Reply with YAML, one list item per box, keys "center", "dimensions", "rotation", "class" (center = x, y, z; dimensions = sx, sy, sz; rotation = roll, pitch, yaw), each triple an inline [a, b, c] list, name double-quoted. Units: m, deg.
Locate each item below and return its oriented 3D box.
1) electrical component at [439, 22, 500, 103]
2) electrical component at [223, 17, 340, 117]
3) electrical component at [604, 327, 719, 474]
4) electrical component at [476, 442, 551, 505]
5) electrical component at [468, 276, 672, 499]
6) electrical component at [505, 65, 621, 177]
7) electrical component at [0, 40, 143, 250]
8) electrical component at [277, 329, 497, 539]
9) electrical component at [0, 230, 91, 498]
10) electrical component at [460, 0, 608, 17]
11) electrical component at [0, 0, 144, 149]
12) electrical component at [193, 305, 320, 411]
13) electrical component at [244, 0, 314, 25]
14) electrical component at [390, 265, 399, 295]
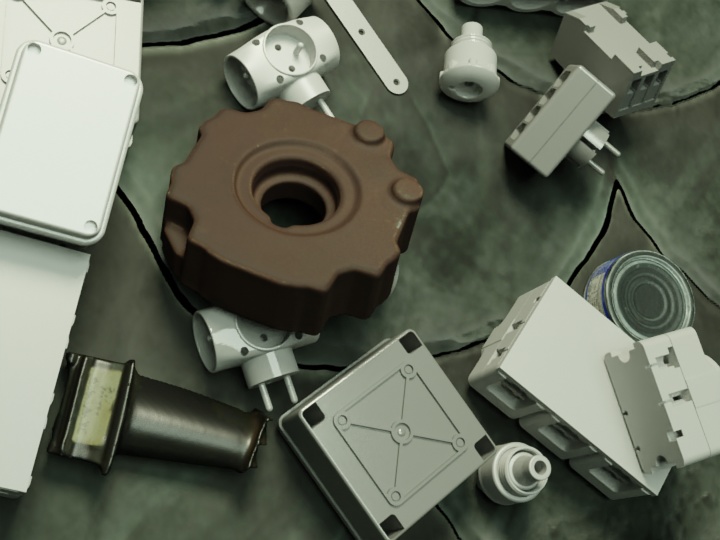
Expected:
- center: [0.089, -0.169, 0.864]
  dimensions: [0.048, 0.048, 0.062]
  rotation: [14, 62, -17]
  class: "electrical component"
- center: [-0.048, -0.139, 0.799]
  dimensions: [0.077, 0.044, 0.079]
  rotation: [-32, 87, -26]
  class: "electrical component"
- center: [0.222, 0.091, 0.762]
  dimensions: [0.056, 0.050, 0.089]
  rotation: [-12, 78, -24]
  class: "electrical component"
- center: [0.113, 0.144, 0.767]
  dimensions: [0.043, 0.062, 0.043]
  rotation: [6, 72, -20]
  class: "electrical component"
- center: [0.167, 0.091, 0.805]
  dimensions: [0.150, 0.062, 0.089]
  rotation: [39, 64, -7]
  class: "electrical component"
- center: [0.172, -0.107, 0.854]
  dimensions: [0.076, 0.047, 0.083]
  rotation: [38, 99, -6]
  class: "electrical component"
- center: [-0.186, -0.075, 0.663]
  dimensions: [0.078, 0.057, 0.113]
  rotation: [16, 79, -18]
  class: "electrical component"
- center: [0.018, 0.115, 0.742]
  dimensions: [0.109, 0.056, 0.108]
  rotation: [-35, 89, -26]
  class: "electrical component"
- center: [-0.231, 0.056, 0.659]
  dimensions: [0.089, 0.062, 0.150]
  rotation: [16, 69, -16]
  class: "electrical component"
- center: [0.143, -0.262, 0.907]
  dimensions: [0.138, 0.052, 0.073]
  rotation: [1, 74, -21]
  class: "electrical component"
- center: [-0.206, -0.144, 0.732]
  dimensions: [0.109, 0.056, 0.108]
  rotation: [5, 72, -20]
  class: "electrical component"
- center: [-0.065, 0.056, 0.733]
  dimensions: [0.077, 0.044, 0.079]
  rotation: [-15, 80, -25]
  class: "electrical component"
- center: [-0.058, -0.218, 0.815]
  dimensions: [0.055, 0.055, 0.047]
  rotation: [38, 68, -7]
  class: "electrical component"
- center: [0.000, 0.000, 0.780]
  dimensions: [0.046, 0.040, 0.040]
  rotation: [15, 69, -23]
  class: "electrical component"
